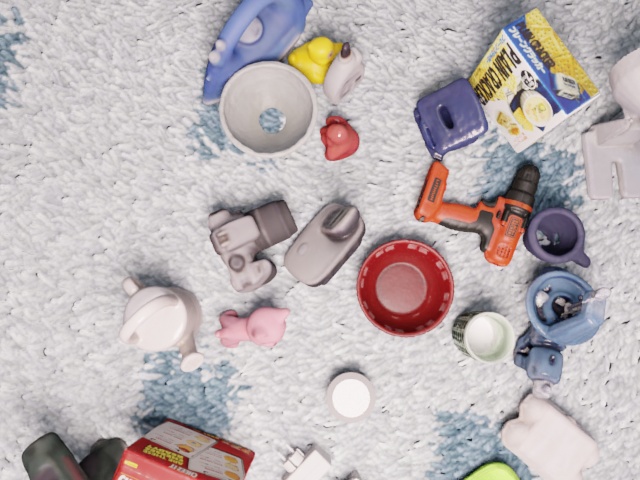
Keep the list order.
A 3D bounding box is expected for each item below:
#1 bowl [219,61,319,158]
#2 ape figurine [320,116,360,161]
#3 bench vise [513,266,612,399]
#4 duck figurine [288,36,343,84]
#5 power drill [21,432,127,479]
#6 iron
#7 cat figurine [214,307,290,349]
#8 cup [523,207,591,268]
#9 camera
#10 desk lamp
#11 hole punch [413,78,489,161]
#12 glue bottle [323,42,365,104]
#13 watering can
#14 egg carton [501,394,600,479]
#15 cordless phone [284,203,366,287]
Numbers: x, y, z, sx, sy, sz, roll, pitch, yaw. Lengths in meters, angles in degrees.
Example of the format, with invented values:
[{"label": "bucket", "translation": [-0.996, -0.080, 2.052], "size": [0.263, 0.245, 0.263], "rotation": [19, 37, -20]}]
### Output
[{"label": "bowl", "translation": [-0.085, -0.214, 0.982], "size": [0.167, 0.074, 0.167], "rotation": [0, 84, 0]}, {"label": "ape figurine", "translation": [0.030, -0.174, 0.969], "size": [0.076, 0.092, 0.078], "rotation": [21, 85, 2]}, {"label": "bench vise", "translation": [0.382, 0.140, 0.875], "size": [0.121, 0.219, 0.207], "rotation": [-2, 84, 0]}, {"label": "duck figurine", "translation": [-0.004, -0.318, 0.986], "size": [0.104, 0.086, 0.077], "rotation": [-4, 84, 0]}, {"label": "power drill", "translation": [-0.334, 0.380, 0.857], "size": [0.075, 0.208, 0.229], "rotation": [-42, 86, -4]}, {"label": "iron", "translation": [-0.125, -0.348, 0.961], "size": [0.118, 0.141, 0.258], "rotation": [37, 86, 4]}, {"label": "cat figurine", "translation": [-0.108, 0.143, 0.925], "size": [0.128, 0.118, 0.067], "rotation": [-7, 84, -1]}, {"label": "cup", "translation": [0.387, 0.004, 0.950], "size": [0.117, 0.095, 0.092], "rotation": [42, 86, 4]}, {"label": "camera", "translation": [-0.102, 0.000, 0.948], "size": [0.137, 0.101, 0.143], "rotation": [-24, 85, -2]}, {"label": "desk lamp", "translation": [0.514, -0.182, 0.909], "size": [0.118, 0.213, 0.203], "rotation": [-4, 84, 0]}, {"label": "hole punch", "translation": [0.220, -0.203, 0.973], "size": [0.101, 0.091, 0.109], "rotation": [-22, 85, -2]}, {"label": "glue bottle", "translation": [0.041, -0.283, 0.939], "size": [0.078, 0.173, 0.037], "rotation": [-42, 85, -4]}, {"label": "watering can", "translation": [-0.245, 0.126, 0.889], "size": [0.173, 0.194, 0.101], "rotation": [26, 85, 3]}, {"label": "egg carton", "translation": [0.374, 0.329, 0.932], "size": [0.150, 0.069, 0.107], "rotation": [38, 86, 4]}, {"label": "cordless phone", "translation": [0.008, 0.003, 0.905], "size": [0.094, 0.185, 0.148], "rotation": [36, 86, 4]}]
